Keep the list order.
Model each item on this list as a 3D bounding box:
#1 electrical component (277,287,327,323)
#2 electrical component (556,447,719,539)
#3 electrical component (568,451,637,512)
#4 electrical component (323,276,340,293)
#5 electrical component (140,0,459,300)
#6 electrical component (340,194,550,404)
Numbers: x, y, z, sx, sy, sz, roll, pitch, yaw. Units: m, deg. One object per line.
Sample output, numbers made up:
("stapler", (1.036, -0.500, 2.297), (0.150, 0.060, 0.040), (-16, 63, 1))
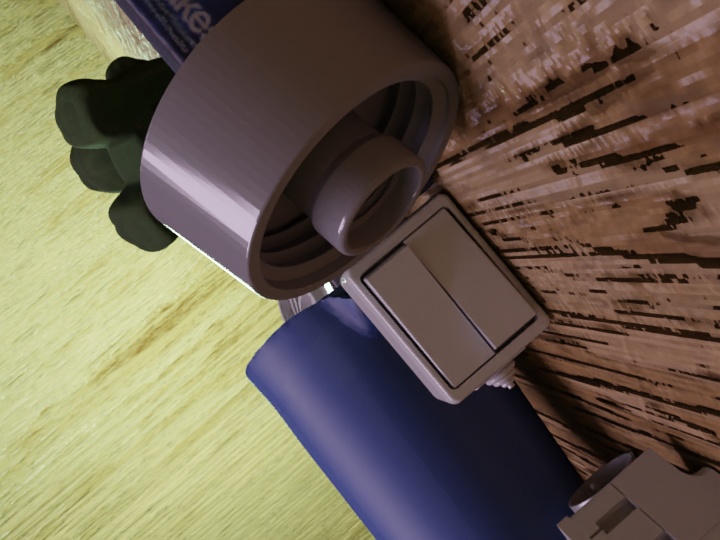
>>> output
("electrical component", (-0.011, 0.072, 0.868), (0.105, 0.060, 0.186), (22, 127, 64))
("electrical component", (0.163, 0.156, 0.468), (0.150, 0.062, 0.089), (53, 174, -32))
("electrical component", (0.151, 0.139, 0.553), (0.081, 0.043, 0.043), (50, 175, 4))
("electrical component", (0.000, 0.000, 0.740), (0.096, 0.061, 0.062), (54, 173, -37))
("electrical component", (-0.013, -0.038, 0.364), (0.060, 0.108, 0.108), (42, 172, 21))
("electrical component", (0.044, 0.019, 0.512), (0.096, 0.062, 0.061), (50, 175, 1))
